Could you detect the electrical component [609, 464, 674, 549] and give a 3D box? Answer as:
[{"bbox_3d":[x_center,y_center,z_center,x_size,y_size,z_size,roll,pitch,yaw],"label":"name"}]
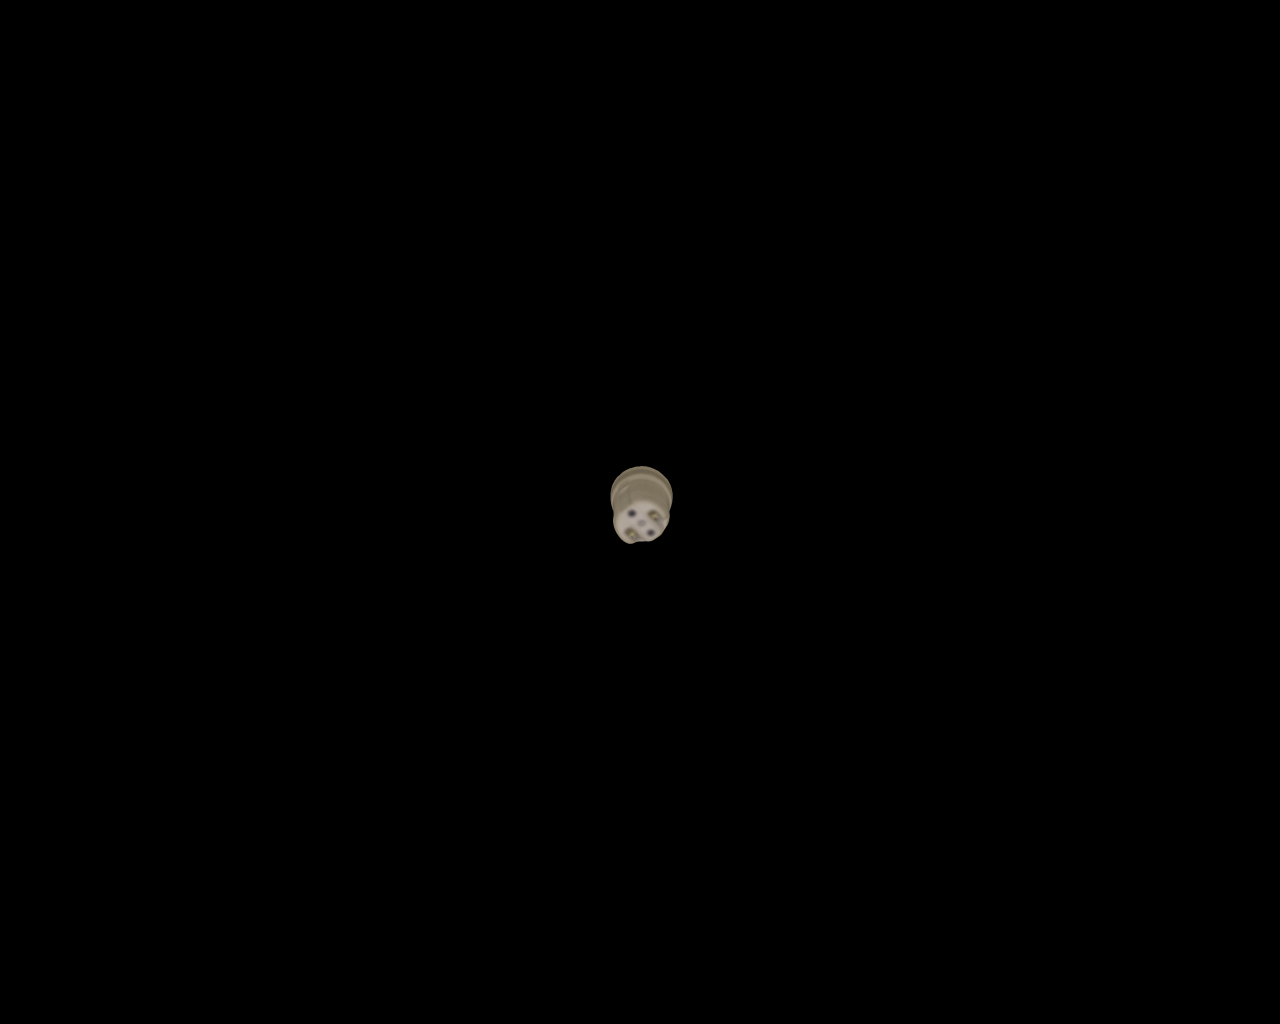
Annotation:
[{"bbox_3d":[0.001,-0.003,0.650,0.040,0.040,0.046,0,24,0],"label":"electrical component"}]
